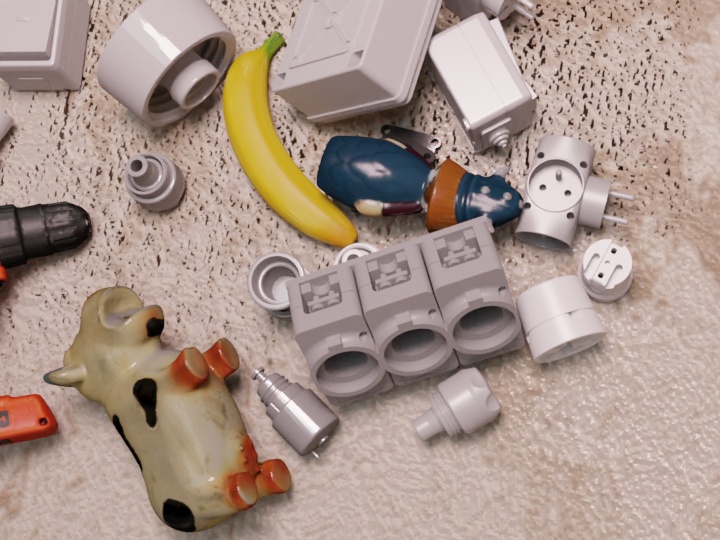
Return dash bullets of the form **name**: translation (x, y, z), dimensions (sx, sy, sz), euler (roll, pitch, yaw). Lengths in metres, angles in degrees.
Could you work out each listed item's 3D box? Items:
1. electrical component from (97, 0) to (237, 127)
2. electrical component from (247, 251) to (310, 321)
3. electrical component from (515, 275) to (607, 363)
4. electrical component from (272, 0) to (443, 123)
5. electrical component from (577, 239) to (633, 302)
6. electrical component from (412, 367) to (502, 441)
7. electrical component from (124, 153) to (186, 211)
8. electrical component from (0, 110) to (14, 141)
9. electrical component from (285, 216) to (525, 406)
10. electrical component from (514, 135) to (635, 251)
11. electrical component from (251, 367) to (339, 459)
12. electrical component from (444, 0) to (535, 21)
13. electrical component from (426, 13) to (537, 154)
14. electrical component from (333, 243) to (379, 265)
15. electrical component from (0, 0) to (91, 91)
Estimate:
- **electrical component**: translation (-0.145, -0.161, 0.847), dimensions (0.108, 0.108, 0.060), euler (-45, 80, -2)
- **electrical component**: translation (-0.058, 0.014, 0.817), dimensions (0.045, 0.055, 0.045), euler (-2, 77, 9)
- **electrical component**: translation (0.144, 0.035, 0.780), dimensions (0.055, 0.055, 0.047), euler (-21, 71, 4)
- **electrical component**: translation (-0.002, -0.176, 0.818), dimensions (0.109, 0.056, 0.108), euler (-3, 63, 48)
- **electrical component**: translation (0.180, 0.000, 0.785), dimensions (0.040, 0.046, 0.040), euler (-2, 77, 10)
- **electrical component**: translation (0.068, 0.101, 0.782), dimensions (0.062, 0.043, 0.043), euler (-32, 74, 3)
- **electrical component**: translation (-0.166, -0.073, 0.851), dimensions (0.043, 0.062, 0.043), euler (-2, 77, 9)
- **electrical component**: translation (-0.319, -0.109, 0.894), dimensions (0.045, 0.045, 0.055), euler (19, 82, 13)
- **electrical component**: translation (0.034, 0.035, 0.770), dimensions (0.150, 0.089, 0.061), euler (-18, 45, 5)
- **electrical component**: translation (0.163, -0.053, 0.801), dimensions (0.079, 0.044, 0.077), euler (14, 80, 12)
- **electrical component**: translation (-0.051, 0.103, 0.803), dimensions (0.078, 0.040, 0.040), euler (43, 87, 16)
- **electrical component**: translation (0.104, -0.218, 0.828), dimensions (0.076, 0.083, 0.047), euler (40, 87, 16)
- **electrical component**: translation (0.097, -0.138, 0.822), dimensions (0.061, 0.061, 0.096), euler (-27, 74, 3)
- **electrical component**: translation (0.000, 0.000, 0.807), dimensions (0.048, 0.062, 0.048), euler (-2, 77, 9)
- **electrical component**: translation (-0.268, -0.204, 0.898), dimensions (0.062, 0.061, 0.096), euler (2, 78, 10)
